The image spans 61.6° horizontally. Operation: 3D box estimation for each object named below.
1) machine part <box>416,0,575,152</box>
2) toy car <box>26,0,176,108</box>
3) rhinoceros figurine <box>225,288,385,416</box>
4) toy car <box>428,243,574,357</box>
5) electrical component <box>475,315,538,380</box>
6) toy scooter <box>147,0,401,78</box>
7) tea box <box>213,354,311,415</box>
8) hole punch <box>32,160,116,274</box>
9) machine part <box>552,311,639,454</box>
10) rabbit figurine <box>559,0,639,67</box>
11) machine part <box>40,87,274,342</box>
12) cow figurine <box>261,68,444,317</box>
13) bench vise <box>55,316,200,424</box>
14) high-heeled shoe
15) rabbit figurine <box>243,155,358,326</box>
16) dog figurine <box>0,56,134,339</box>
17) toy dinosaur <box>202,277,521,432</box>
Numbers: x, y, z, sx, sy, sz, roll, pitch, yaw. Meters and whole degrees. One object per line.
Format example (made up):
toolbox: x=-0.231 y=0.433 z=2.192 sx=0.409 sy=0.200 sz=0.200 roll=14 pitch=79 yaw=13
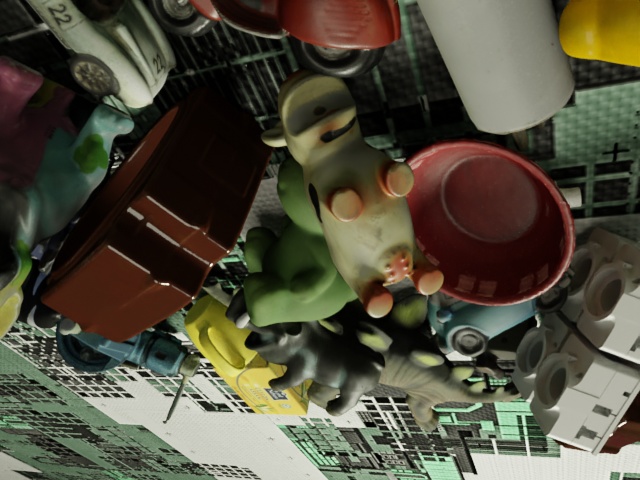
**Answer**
machine part: x=0.107 y=-0.155 z=0.348 sx=0.079 sy=0.079 sz=0.243 roll=-15 pitch=133 yaw=30
toy car: x=-0.181 y=-0.187 z=0.386 sx=0.056 sy=0.073 sz=0.201 roll=-6 pitch=138 yaw=27
rhinoceros figurine: x=-0.021 y=0.120 z=0.613 sx=0.190 sy=0.073 sz=0.112 roll=29 pitch=133 yaw=3
toy car: x=0.168 y=0.040 z=0.554 sx=0.103 sy=0.109 sz=0.161 roll=45 pitch=124 yaw=-11
electrical component: x=0.216 y=0.111 z=0.633 sx=0.078 sy=0.102 sz=0.045 roll=-8 pitch=143 yaw=38
toy scooter: x=-0.027 y=-0.187 z=0.348 sx=0.184 sy=0.075 sz=0.135 roll=13 pitch=134 yaw=0
tea box: x=-0.086 y=0.215 z=0.860 sx=0.098 sy=0.068 sz=0.169 roll=-6 pitch=137 yaw=22
hole punch: x=-0.289 y=-0.037 z=0.561 sx=0.092 sy=0.142 sz=0.116 roll=37 pitch=147 yaw=-23
machine part: x=0.306 y=0.144 z=0.590 sx=0.056 sy=0.179 sz=0.179 roll=16 pitch=141 yaw=-8
rabbit figurine: x=0.198 y=-0.186 z=0.282 sx=0.163 sy=0.122 sz=0.173 roll=11 pitch=128 yaw=17
machine part: x=-0.143 y=-0.025 z=0.472 sx=0.087 sy=0.201 sz=0.201 roll=37 pitch=136 yaw=-24
cow figurine: x=0.022 y=-0.047 z=0.437 sx=0.085 sy=0.127 sz=0.194 roll=-29 pitch=119 yaw=-9
bench vise: x=-0.284 y=0.143 z=0.758 sx=0.224 sy=0.129 sz=0.240 roll=33 pitch=166 yaw=8
high-heeled shoe: x=-0.425 y=0.053 z=0.695 sx=0.145 sy=0.086 sz=0.249 roll=18 pitch=174 yaw=-39
rabbit figurine: x=-0.001 y=-0.002 z=0.539 sx=0.159 sy=0.121 sz=0.170 roll=7 pitch=126 yaw=0
dog figurine: x=-0.257 y=-0.032 z=0.443 sx=0.108 sy=0.219 sz=0.192 roll=29 pitch=178 yaw=-30
toy dinosaur: x=0.047 y=0.135 z=0.708 sx=0.472 sy=0.105 sz=0.198 roll=13 pitch=134 yaw=2
